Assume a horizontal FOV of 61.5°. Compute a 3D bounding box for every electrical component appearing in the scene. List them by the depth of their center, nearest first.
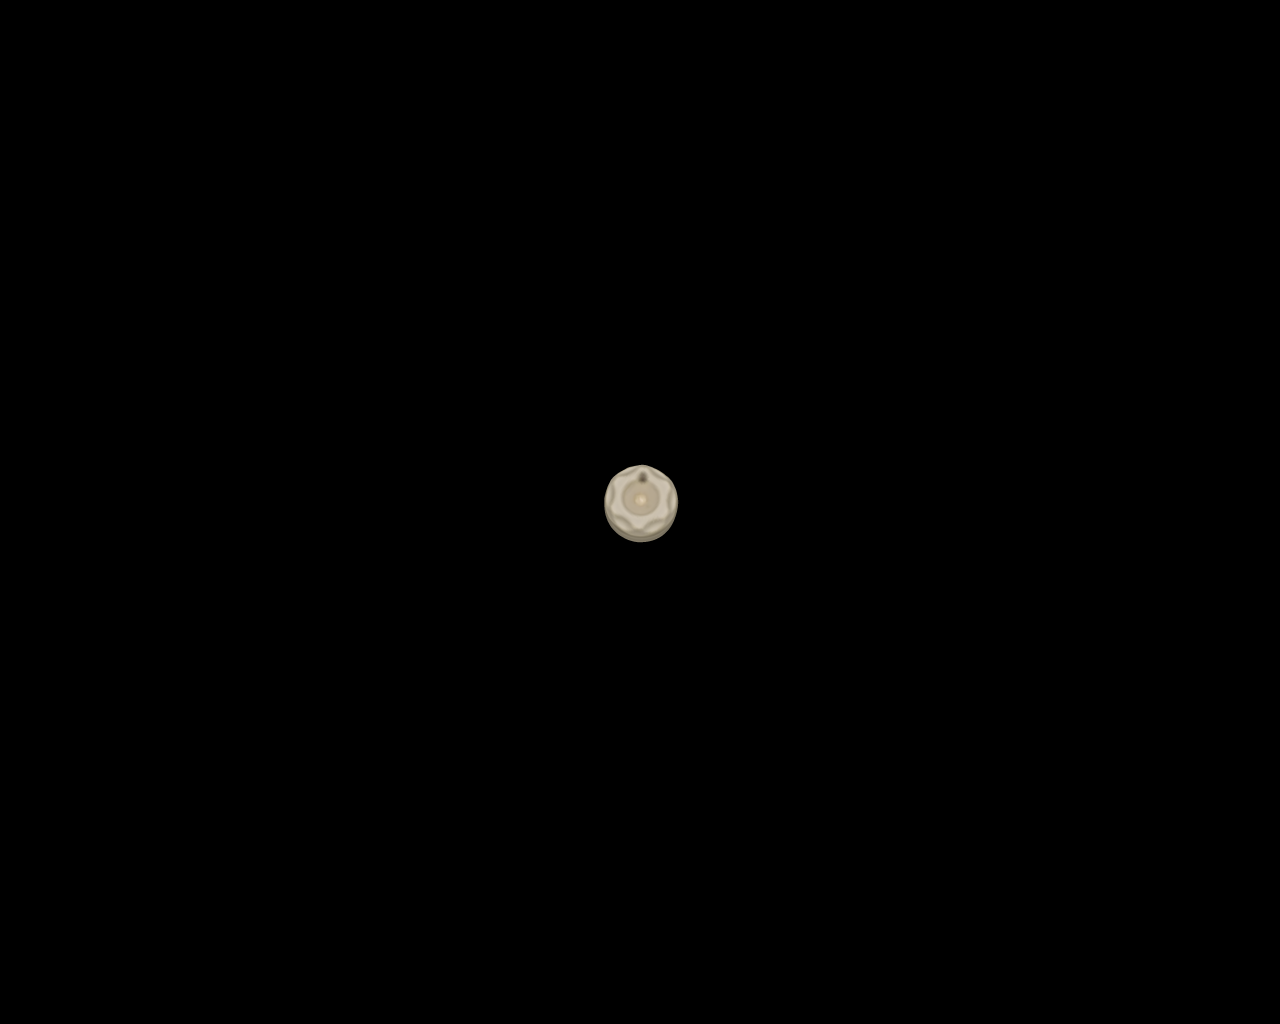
[{"bbox_3d":[0.001,-0.003,0.650,0.043,0.043,0.062,0,-12,0],"label":"electrical component"}]
